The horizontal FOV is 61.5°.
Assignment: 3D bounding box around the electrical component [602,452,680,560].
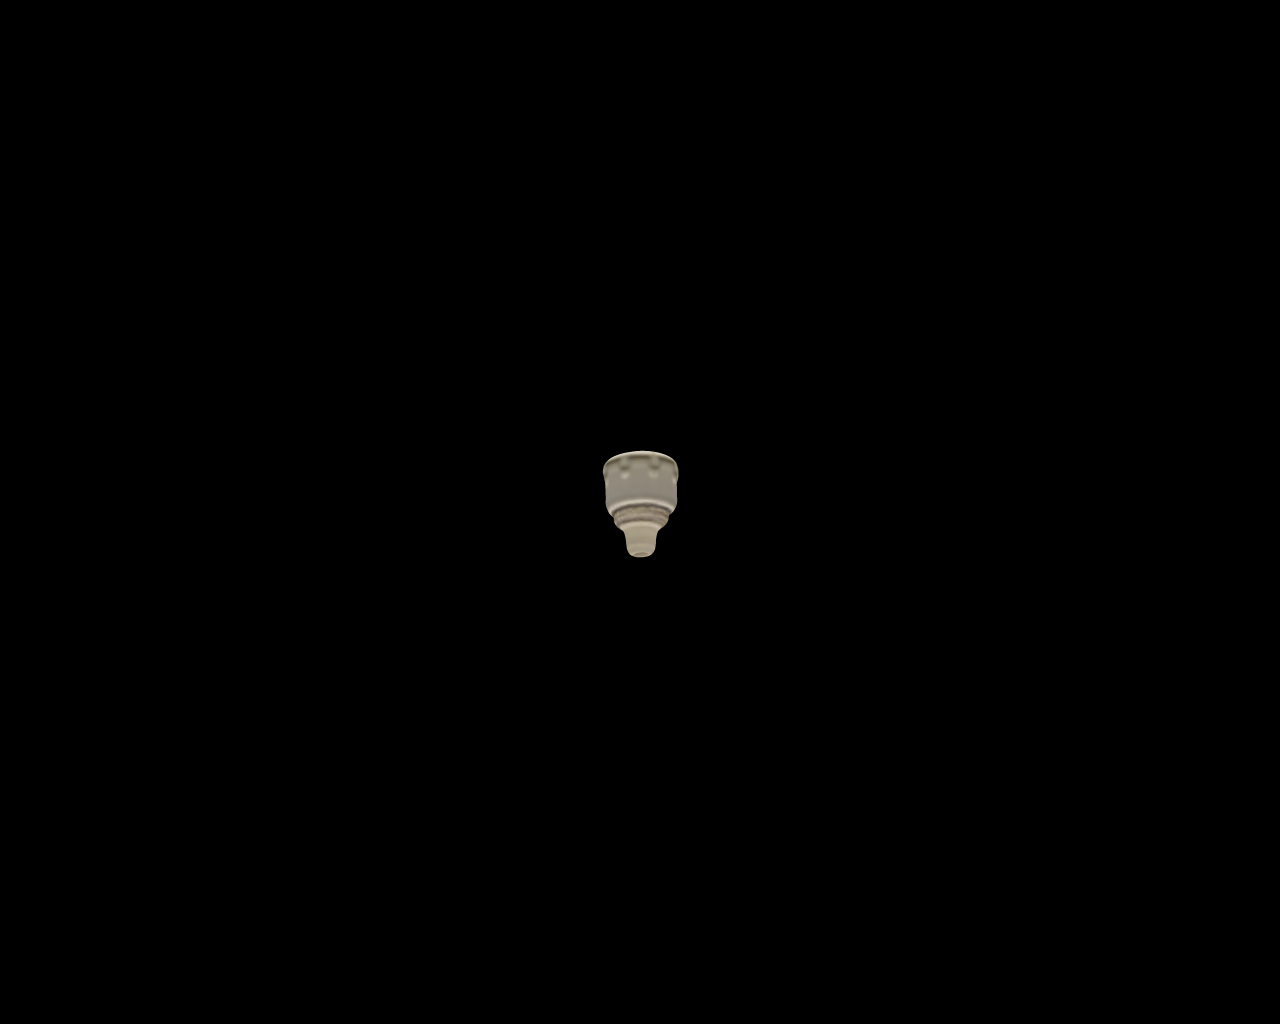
[{"bbox_3d":[0.001,-0.003,0.650,0.048,0.062,0.048,0,-18,0],"label":"electrical component"}]
